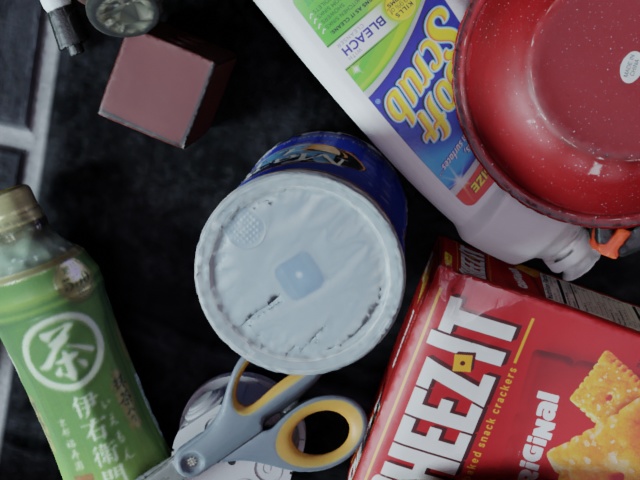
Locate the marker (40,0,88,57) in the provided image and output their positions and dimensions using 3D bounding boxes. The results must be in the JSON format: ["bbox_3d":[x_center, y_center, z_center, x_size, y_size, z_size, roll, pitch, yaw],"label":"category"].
[{"bbox_3d":[-0.163,-0.165,0.616,0.020,0.020,0.121,-19,102,10],"label":"marker"}]

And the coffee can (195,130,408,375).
[{"bbox_3d":[-0.004,0.001,0.579,0.103,0.140,0.103,1,104,5],"label":"coffee can"}]

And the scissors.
[{"bbox_3d":[-0.055,0.135,0.622,0.096,0.016,0.202,41,95,-7],"label":"scissors"}]

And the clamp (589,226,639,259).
[{"bbox_3d":[0.207,-0.060,0.565,0.120,0.039,0.171,25,102,7],"label":"clamp"}]

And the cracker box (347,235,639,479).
[{"bbox_3d":[0.141,0.113,0.628,0.213,0.072,0.164,20,106,1],"label":"cracker box"}]

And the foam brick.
[{"bbox_3d":[-0.083,-0.089,0.598,0.053,0.078,0.051,22,104,-2],"label":"foam brick"}]

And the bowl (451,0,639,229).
[{"bbox_3d":[0.146,-0.084,0.523,0.162,0.055,0.162,0,94,6],"label":"bowl"}]

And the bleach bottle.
[{"bbox_3d":[0.074,-0.082,0.593,0.102,0.068,0.250,-41,100,9],"label":"bleach bottle"}]
